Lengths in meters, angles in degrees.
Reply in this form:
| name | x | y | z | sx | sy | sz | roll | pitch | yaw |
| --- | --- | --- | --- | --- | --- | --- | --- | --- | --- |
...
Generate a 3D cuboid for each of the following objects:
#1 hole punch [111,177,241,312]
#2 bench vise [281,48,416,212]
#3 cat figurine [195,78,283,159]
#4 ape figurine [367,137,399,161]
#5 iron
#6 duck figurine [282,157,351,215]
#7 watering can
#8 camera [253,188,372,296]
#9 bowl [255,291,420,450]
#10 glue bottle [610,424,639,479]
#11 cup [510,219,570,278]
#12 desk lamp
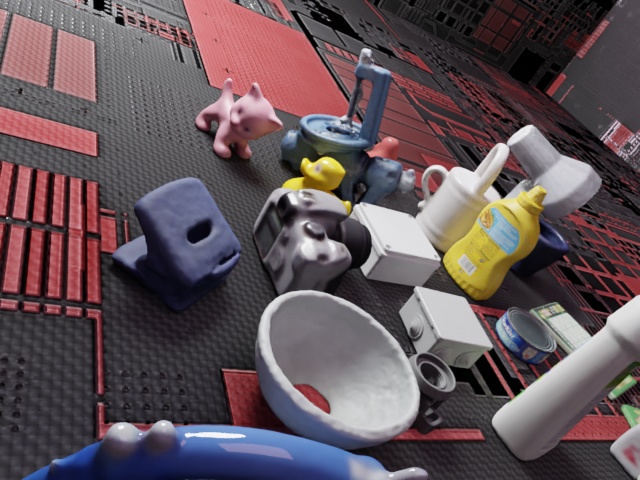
| name | x | y | z | sx | sy | sz | roll | pitch | yaw |
| --- | --- | --- | --- | --- | --- | --- | --- | --- | --- |
| hole punch | -0.133 | 0.001 | 0.579 | 0.101 | 0.091 | 0.109 | 37 | 30 | 6 |
| bench vise | 0.069 | -0.166 | 0.883 | 0.208 | 0.219 | 0.121 | 25 | 31 | -13 |
| cat figurine | -0.114 | -0.183 | 0.837 | 0.067 | 0.117 | 0.127 | -4 | 46 | -46 |
| ape figurine | 0.110 | -0.142 | 1.016 | 0.078 | 0.092 | 0.076 | 20 | 32 | -21 |
| iron | -0.064 | 0.162 | 0.361 | 0.259 | 0.141 | 0.118 | 21 | 32 | -21 |
| duck figurine | 0.005 | -0.076 | 0.826 | 0.104 | 0.086 | 0.077 | 31 | 30 | -3 |
| watering can | 0.258 | -0.074 | 0.956 | 0.173 | 0.194 | 0.101 | 23 | 31 | -17 |
| camera | 0.006 | 0.002 | 0.699 | 0.137 | 0.100 | 0.143 | 10 | 37 | -34 |
| bowl | 0.005 | 0.131 | 0.537 | 0.168 | 0.074 | 0.167 | 24 | 31 | -15 |
| glue bottle | 0.447 | 0.239 | 0.704 | 0.037 | 0.173 | 0.078 | -6 | 48 | -48 |
| cup | 0.377 | 0.012 | 1.043 | 0.092 | 0.095 | 0.117 | -9 | 50 | -49 |
| desk lamp | 0.386 | -0.098 | 1.093 | 0.203 | 0.213 | 0.118 | 32 | 30 | -1 |
